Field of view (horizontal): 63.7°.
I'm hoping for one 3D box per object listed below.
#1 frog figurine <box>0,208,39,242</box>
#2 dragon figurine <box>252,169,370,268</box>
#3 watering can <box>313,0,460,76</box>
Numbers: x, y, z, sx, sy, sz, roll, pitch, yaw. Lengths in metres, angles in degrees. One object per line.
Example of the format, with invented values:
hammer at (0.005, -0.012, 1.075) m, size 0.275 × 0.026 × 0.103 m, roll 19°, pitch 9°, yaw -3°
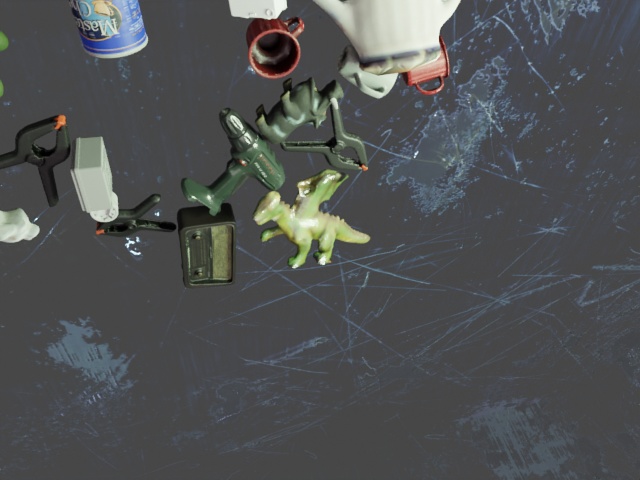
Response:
frog figurine at (-0.665, -0.025, 1.037) m, size 0.137 × 0.125 × 0.156 m, roll 4°, pitch 154°, yaw 24°
dragon figurine at (0.004, -0.063, 1.247) m, size 0.412 × 0.124 × 0.237 m, roll -9°, pitch 138°, yaw -37°
watering can at (0.090, -0.405, 0.915) m, size 0.348 × 0.105 × 0.221 m, roll -10°, pitch 109°, yaw -1°
